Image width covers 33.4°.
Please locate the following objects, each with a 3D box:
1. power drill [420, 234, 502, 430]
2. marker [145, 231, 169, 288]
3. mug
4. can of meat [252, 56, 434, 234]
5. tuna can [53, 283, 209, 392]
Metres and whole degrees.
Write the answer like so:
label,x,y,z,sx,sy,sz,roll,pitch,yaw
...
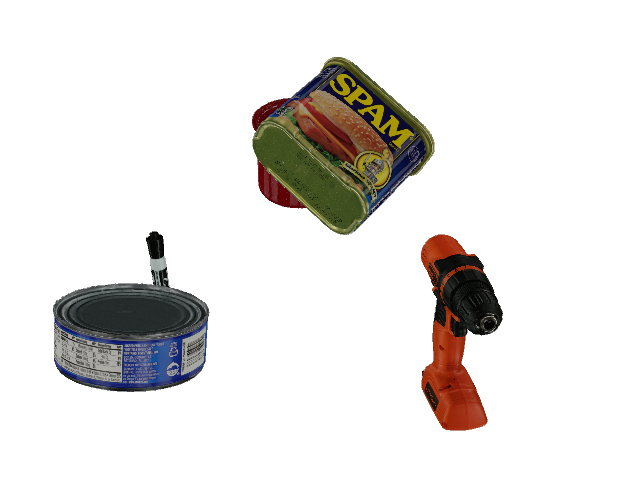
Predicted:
label,x,y,z,sx,sy,sz,roll,pitch,yaw
power drill,0.151,0.107,1.147,0.057,0.188,0.184,-3,24,-7
marker,-0.178,0.047,1.188,0.020,0.121,0.020,-4,23,2
mug,-0.011,-0.089,1.081,0.117,0.081,0.093,-14,39,-20
can of meat,0.014,-0.066,0.746,0.083,0.102,0.058,-45,-6,-34
tuna can,-0.106,0.053,0.597,0.086,0.034,0.086,4,16,-1
